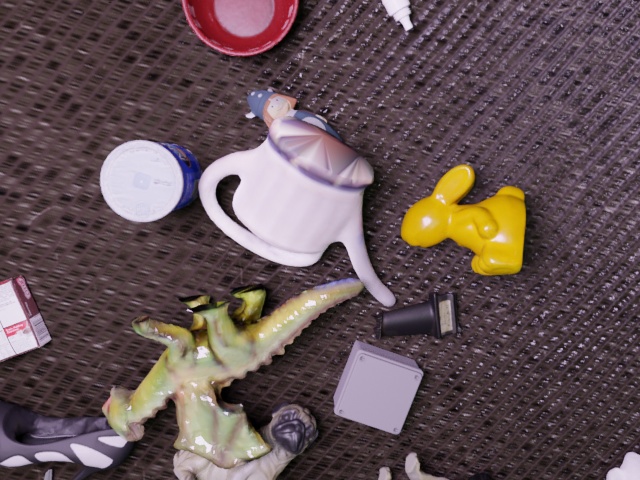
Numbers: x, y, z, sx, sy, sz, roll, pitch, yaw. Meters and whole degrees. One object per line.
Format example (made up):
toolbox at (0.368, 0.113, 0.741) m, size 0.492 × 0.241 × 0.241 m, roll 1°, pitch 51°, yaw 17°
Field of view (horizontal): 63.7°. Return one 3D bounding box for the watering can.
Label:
watering can at (0.002, -0.037, 0.733) m, size 0.346 × 0.106 × 0.220 m, roll 26°, pitch 126°, yaw -10°

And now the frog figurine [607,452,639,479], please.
frog figurine at (0.545, 0.372, 0.813) m, size 0.159 × 0.120 × 0.140 m, roll 9°, pitch 64°, yaw 5°

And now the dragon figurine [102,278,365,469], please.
dragon figurine at (-0.125, 0.196, 0.738) m, size 0.410 × 0.122 × 0.243 m, roll -8°, pitch 90°, yaw 5°
